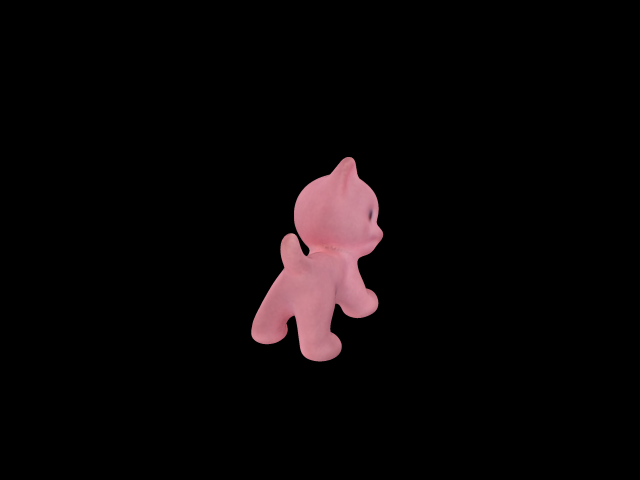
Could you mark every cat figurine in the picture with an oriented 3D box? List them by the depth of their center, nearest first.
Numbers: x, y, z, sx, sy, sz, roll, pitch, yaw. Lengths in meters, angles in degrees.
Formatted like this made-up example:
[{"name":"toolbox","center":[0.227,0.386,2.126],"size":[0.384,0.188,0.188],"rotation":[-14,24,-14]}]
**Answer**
[{"name":"cat figurine","center":[0.004,0.001,0.400],"size":[0.067,0.118,0.128],"rotation":[9,24,23]}]
